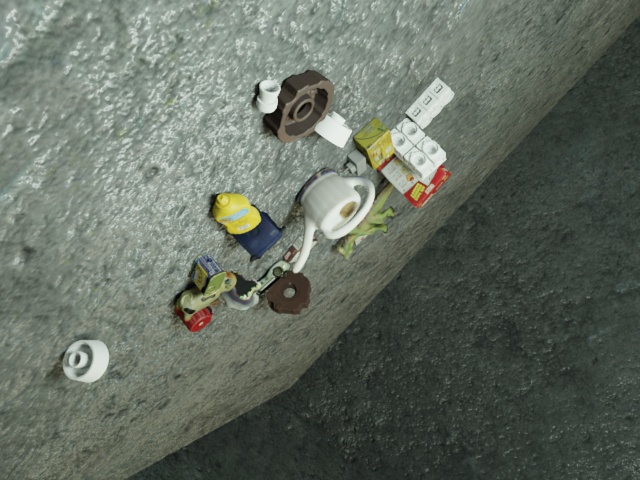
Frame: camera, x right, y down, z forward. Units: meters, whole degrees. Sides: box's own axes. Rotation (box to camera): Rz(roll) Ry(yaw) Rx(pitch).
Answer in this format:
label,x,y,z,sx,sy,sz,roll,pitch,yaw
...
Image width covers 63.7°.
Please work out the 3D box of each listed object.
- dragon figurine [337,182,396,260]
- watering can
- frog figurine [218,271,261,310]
label,x,y,z,sx,sy,sz,roll,pitch,yaw
dragon figurine,0.164,-0.080,2.054,0.245,0.124,0.400,-20,142,-32
watering can,0.005,-0.078,1.545,0.347,0.228,0.102,-42,142,2
frog figurine,-0.276,0.187,1.720,0.137,0.125,0.156,7,147,-22
